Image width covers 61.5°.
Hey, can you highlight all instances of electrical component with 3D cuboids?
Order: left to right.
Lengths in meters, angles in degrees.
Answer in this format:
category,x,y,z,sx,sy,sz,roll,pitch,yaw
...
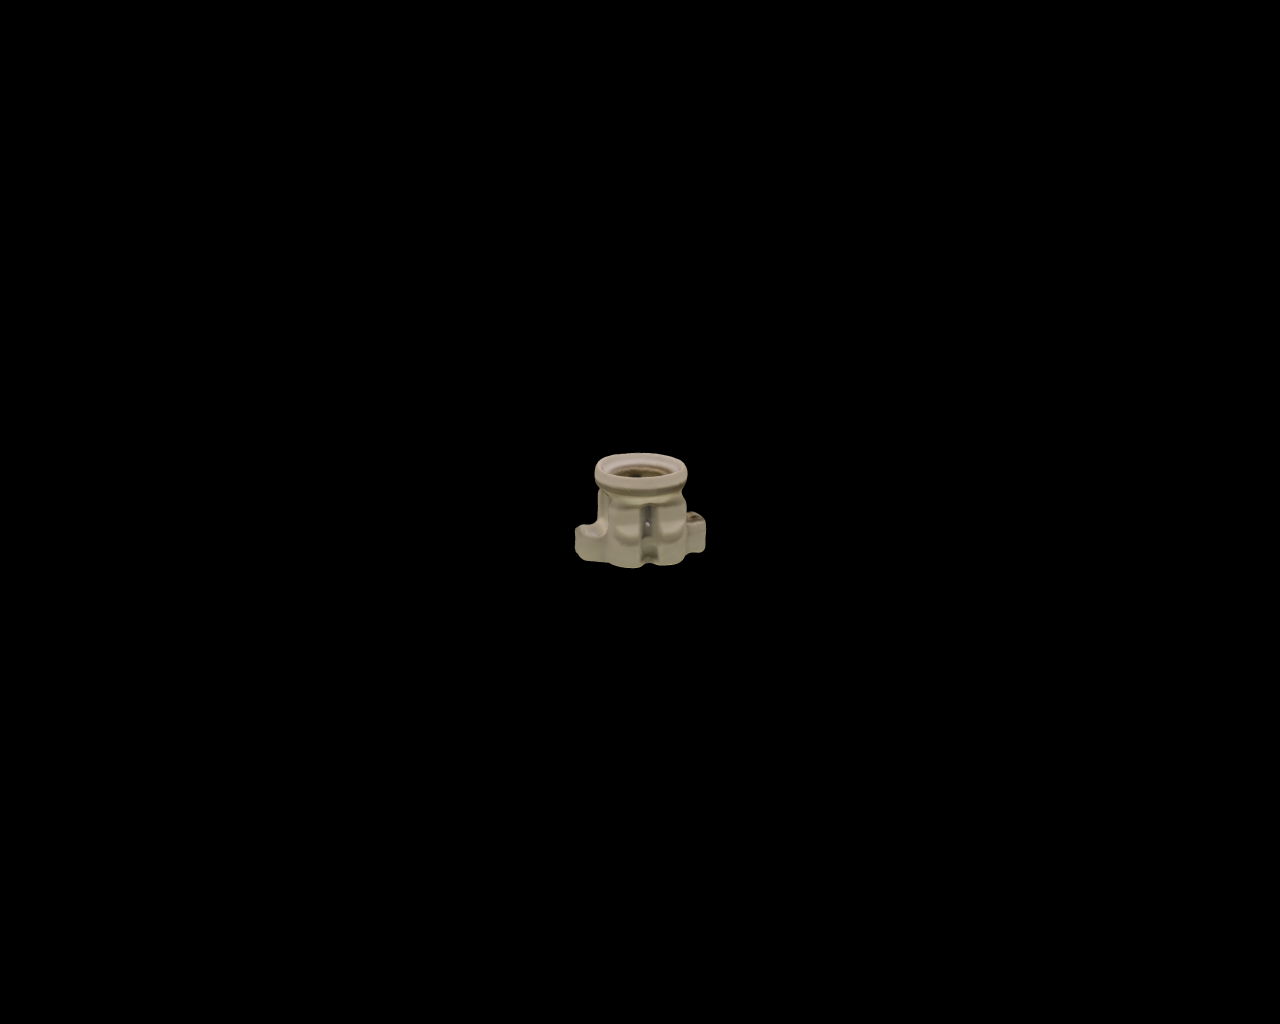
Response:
category,x,y,z,sx,sy,sz,roll,pitch,yaw
electrical component,0.001,-0.003,0.650,0.078,0.056,0.058,-4,20,-12
